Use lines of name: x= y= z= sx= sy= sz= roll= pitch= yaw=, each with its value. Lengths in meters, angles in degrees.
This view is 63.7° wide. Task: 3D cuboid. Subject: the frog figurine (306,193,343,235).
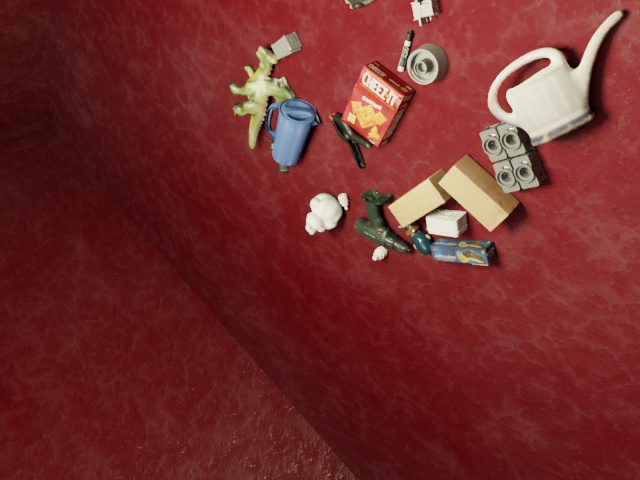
frog figurine: x=0.006 y=-0.099 z=1.957 sx=0.121 sy=0.162 sz=0.136 roll=-19 pitch=103 yaw=50

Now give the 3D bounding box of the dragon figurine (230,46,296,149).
dragon figurine: x=-0.199 y=-0.520 z=1.924 sx=0.244 sy=0.124 sz=0.401 roll=13 pitch=127 yaw=30

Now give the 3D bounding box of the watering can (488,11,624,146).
watering can: x=0.575 y=-0.361 z=1.222 sx=0.343 sy=0.106 sz=0.223 roll=-25 pitch=98 yaw=42
